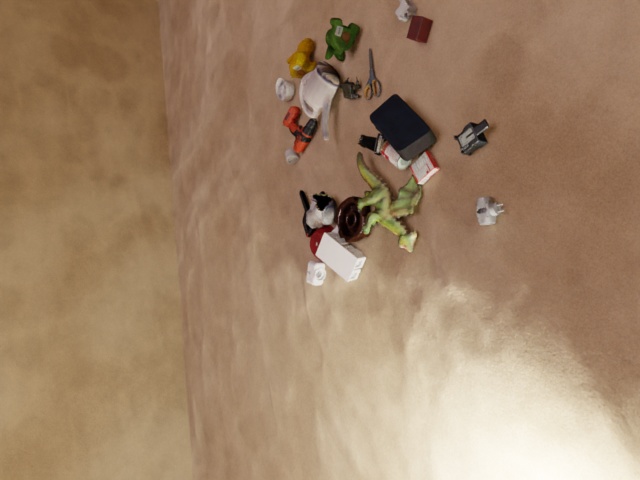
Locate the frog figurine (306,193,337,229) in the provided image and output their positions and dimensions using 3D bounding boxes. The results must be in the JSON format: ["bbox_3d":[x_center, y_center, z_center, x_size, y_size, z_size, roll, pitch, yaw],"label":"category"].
[{"bbox_3d":[0.006,-0.106,2.099,0.139,0.124,0.155,42,145,30],"label":"frog figurine"}]

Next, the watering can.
[{"bbox_3d":[0.011,-0.589,2.119,0.220,0.104,0.355,-54,47,35],"label":"watering can"}]

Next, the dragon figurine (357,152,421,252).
[{"bbox_3d":[0.249,-0.152,1.801,0.241,0.122,0.415,-17,75,33],"label":"dragon figurine"}]
